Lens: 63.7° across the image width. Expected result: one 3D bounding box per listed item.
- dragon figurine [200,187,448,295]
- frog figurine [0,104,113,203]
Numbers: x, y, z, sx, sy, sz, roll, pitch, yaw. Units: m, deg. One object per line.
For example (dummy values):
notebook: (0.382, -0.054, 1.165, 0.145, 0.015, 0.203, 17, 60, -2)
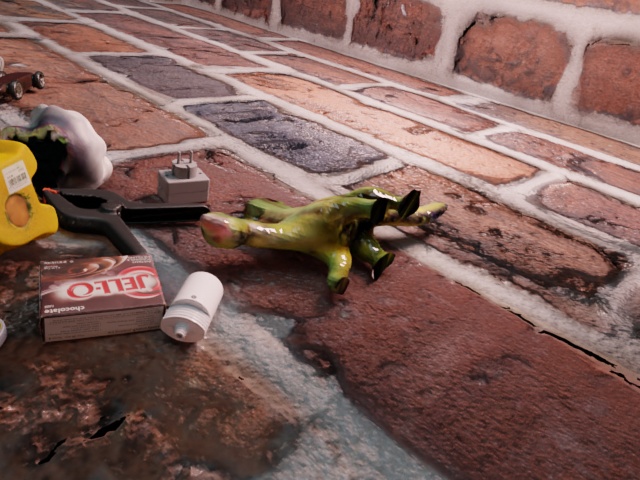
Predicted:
dragon figurine: (0.002, -0.037, 0.727, 0.244, 0.121, 0.413, 18, 19, 30)
frog figurine: (-0.364, -0.136, 0.756, 0.136, 0.121, 0.162, 42, 15, -11)
